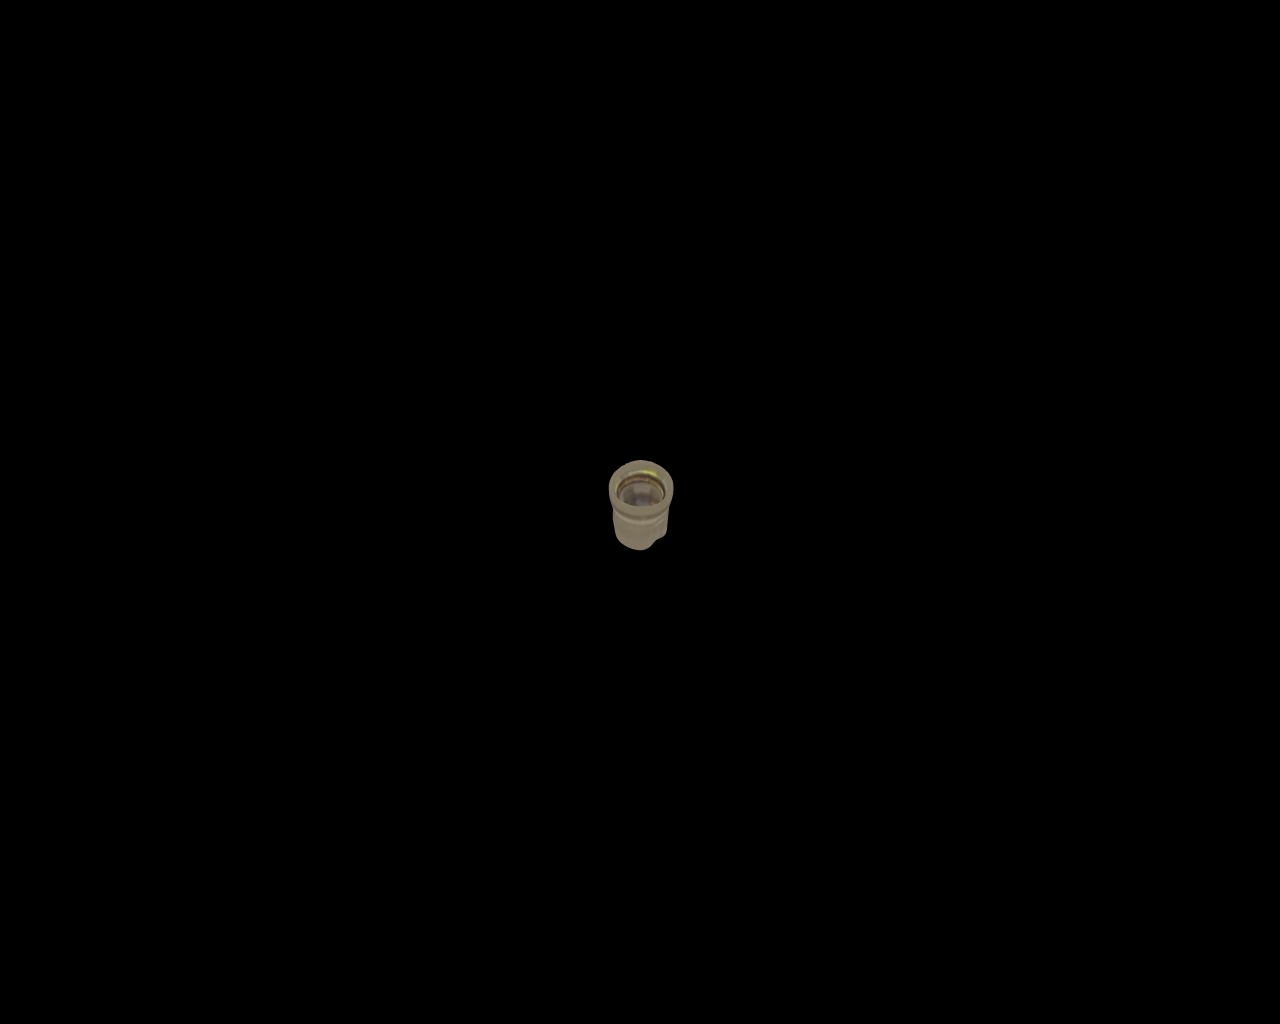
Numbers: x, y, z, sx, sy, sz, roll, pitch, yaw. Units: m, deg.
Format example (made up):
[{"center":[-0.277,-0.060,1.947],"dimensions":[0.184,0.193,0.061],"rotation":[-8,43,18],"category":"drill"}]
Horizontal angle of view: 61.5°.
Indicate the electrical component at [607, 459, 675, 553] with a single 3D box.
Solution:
[{"center":[0.001,-0.003,0.650],"dimensions":[0.040,0.040,0.046],"rotation":[0,-40,0],"category":"electrical component"}]
